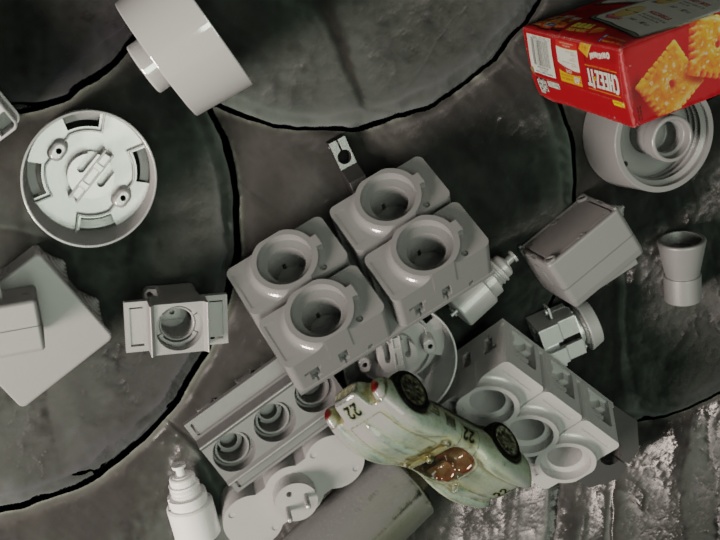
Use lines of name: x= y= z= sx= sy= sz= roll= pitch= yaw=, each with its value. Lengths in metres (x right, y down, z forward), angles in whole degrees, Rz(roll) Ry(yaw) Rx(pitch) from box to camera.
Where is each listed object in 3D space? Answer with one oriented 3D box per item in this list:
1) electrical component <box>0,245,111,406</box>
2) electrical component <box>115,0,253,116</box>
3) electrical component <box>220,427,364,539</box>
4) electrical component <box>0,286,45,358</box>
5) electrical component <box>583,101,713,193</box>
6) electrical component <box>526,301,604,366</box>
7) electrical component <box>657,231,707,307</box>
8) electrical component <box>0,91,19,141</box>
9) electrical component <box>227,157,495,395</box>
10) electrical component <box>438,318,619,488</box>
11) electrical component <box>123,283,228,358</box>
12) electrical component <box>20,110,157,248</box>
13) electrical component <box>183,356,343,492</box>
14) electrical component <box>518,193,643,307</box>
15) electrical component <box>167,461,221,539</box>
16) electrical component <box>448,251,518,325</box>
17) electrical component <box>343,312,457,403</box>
electrical component: x=-0.255 y=0.041 z=0.830 sx=0.100 sy=0.048 sz=0.099 roll=-38 pitch=113 yaw=-5
electrical component: x=-0.134 y=-0.163 z=0.784 sx=0.060 sy=0.108 sz=0.108 roll=-35 pitch=113 yaw=1
electrical component: x=-0.056 y=0.188 z=0.915 sx=0.138 sy=0.073 sz=0.052 roll=-37 pitch=112 yaw=3
electrical component: x=-0.274 y=0.023 z=0.766 sx=0.083 sy=0.047 sz=0.075 roll=-10 pitch=106 yaw=-15
electrical component: x=0.259 y=-0.120 z=0.948 sx=0.108 sy=0.060 sz=0.108 roll=-5 pitch=107 yaw=-17
electrical component: x=0.189 y=0.057 z=0.985 sx=0.055 sy=0.048 sz=0.066 roll=-24 pitch=111 yaw=-2
electrical component: x=0.302 y=0.001 z=1.009 sx=0.044 sy=0.044 sz=0.065 roll=-15 pitch=114 yaw=-14
electrical component: x=-0.318 y=-0.115 z=0.761 sx=0.109 sy=0.056 sz=0.108 roll=-38 pitch=113 yaw=-5
electrical component: x=0.000 y=0.000 z=0.865 sx=0.186 sy=0.105 sz=0.060 roll=-32 pitch=152 yaw=-8
electrical component: x=0.148 y=0.125 z=0.961 sx=0.150 sy=0.061 sz=0.089 roll=36 pitch=123 yaw=-24
electrical component: x=-0.148 y=0.037 z=0.857 sx=0.081 sy=0.064 sz=0.042 roll=-4 pitch=108 yaw=-17
electrical component: x=-0.204 y=-0.072 z=0.807 sx=0.099 sy=0.064 sz=0.099 roll=-5 pitch=107 yaw=-17
electrical component: x=-0.078 y=0.116 z=0.903 sx=0.121 sy=0.063 sz=0.078 roll=-36 pitch=113 yaw=-6
electrical component: x=0.203 y=-0.020 z=0.958 sx=0.096 sy=0.062 sz=0.061 roll=-39 pitch=113 yaw=-5
electrical component: x=-0.145 y=0.199 z=0.917 sx=0.040 sy=0.040 sz=0.078 roll=-17 pitch=110 yaw=-13
electrical component: x=0.107 y=0.013 z=0.947 sx=0.078 sy=0.040 sz=0.040 roll=-43 pitch=113 yaw=-3
electrical component: x=0.030 y=0.069 z=0.922 sx=0.099 sy=0.064 sz=0.099 roll=-7 pitch=119 yaw=-13
